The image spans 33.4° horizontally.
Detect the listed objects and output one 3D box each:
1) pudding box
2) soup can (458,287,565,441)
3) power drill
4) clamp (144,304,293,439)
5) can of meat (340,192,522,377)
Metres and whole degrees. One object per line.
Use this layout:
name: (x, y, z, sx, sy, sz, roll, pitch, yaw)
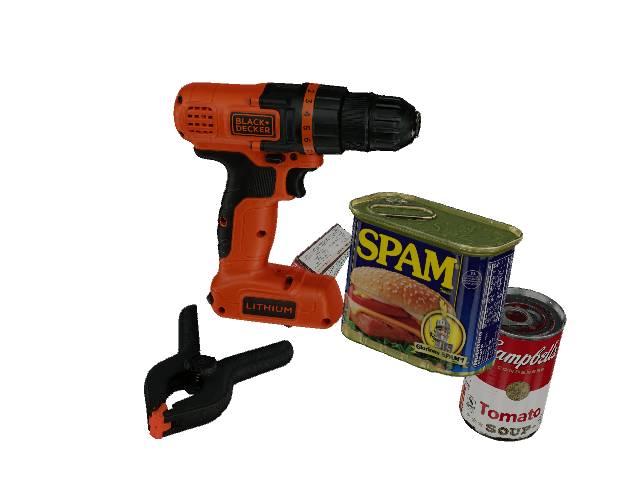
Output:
pudding box: (-0.009, 0.040, 1.239, 0.039, 0.090, 0.113, 34, 33, 8)
soup can: (0.148, 0.097, 0.834, 0.068, 0.102, 0.068, 4, 30, -2)
power drill: (-0.018, -0.029, 0.814, 0.184, 0.188, 0.057, 6, 21, 13)
clamp: (-0.117, 0.118, 0.990, 0.120, 0.039, 0.171, 20, 31, 26)
can of meat: (0.062, 0.026, 0.636, 0.102, 0.084, 0.057, 20, 23, 34)
